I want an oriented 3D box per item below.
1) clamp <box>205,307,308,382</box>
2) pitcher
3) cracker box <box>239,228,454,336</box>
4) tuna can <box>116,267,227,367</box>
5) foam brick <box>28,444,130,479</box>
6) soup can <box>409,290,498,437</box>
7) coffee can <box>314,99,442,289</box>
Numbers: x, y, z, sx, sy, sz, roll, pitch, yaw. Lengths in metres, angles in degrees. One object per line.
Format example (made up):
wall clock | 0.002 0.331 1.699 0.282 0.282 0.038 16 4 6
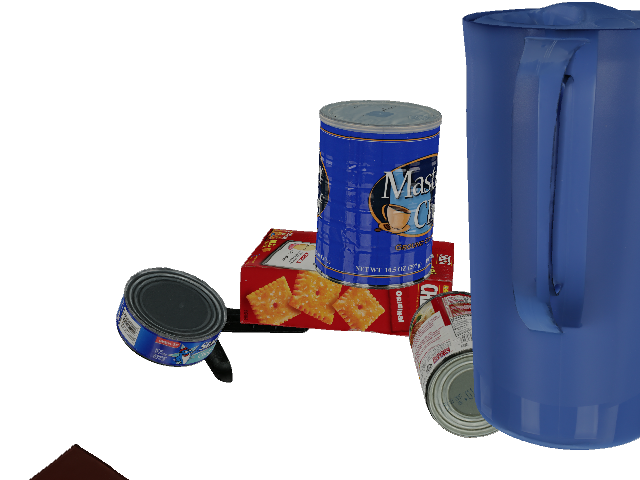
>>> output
clamp | -0.139 0.102 1.253 0.210 0.036 0.164 14 25 23
pitcher | 0.140 -0.008 0.596 0.149 0.243 0.145 -7 17 -20
cracker box | 0.033 0.045 1.143 0.214 0.072 0.164 5 15 7
tuna can | -0.122 0.062 0.867 0.086 0.034 0.086 17 33 -12
foam brick | -0.093 0.136 0.451 0.078 0.051 0.052 24 45 31
soup can | 0.102 0.086 0.756 0.068 0.068 0.102 0 19 -2
coffee can | 0.048 -0.041 0.913 0.103 0.140 0.103 2 19 -1
